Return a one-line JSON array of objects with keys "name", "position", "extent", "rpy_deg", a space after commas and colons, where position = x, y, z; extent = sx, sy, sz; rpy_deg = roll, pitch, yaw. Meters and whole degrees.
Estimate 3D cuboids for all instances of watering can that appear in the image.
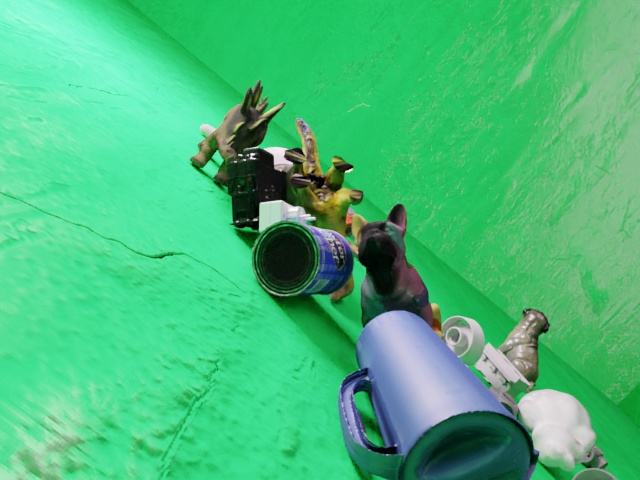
[{"name": "watering can", "position": [-0.122, -0.174, 1.239], "extent": [0.346, 0.103, 0.228], "rpy_deg": [20, 19, -24]}]

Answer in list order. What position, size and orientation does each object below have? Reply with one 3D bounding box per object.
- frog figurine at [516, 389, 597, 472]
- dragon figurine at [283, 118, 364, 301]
[{"name": "frog figurine", "position": [0.429, 0.344, 0.947], "extent": [0.138, 0.122, 0.159], "rpy_deg": [30, 7, 26]}, {"name": "dragon figurine", "position": [0.003, -0.050, 0.991], "extent": [0.420, 0.122, 0.237], "rpy_deg": [-104, -172, -52]}]
